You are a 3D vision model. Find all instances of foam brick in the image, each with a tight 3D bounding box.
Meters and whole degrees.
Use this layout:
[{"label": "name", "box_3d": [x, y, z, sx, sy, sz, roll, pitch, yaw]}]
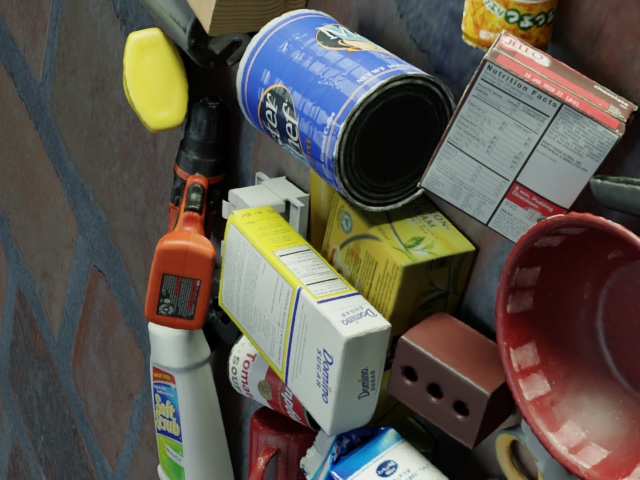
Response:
[{"label": "foam brick", "box_3d": [0.093, 0.095, 0.739, 0.078, 0.051, 0.053, 31, 129, 29]}]

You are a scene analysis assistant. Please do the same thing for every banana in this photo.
[{"label": "banana", "box_3d": [0.003, 0.013, 0.899, 0.070, 0.037, 0.198, 43, 135, 45]}]

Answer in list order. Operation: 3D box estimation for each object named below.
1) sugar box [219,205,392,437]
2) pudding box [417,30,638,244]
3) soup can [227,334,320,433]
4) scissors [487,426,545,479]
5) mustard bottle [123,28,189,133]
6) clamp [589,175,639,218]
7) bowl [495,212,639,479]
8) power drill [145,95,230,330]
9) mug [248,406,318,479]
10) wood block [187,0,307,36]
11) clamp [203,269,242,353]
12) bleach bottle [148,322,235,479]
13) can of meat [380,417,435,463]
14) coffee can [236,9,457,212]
[{"label": "sugar box", "box_3d": [-0.016, 0.056, 0.805, 0.176, 0.048, 0.093, 43, 135, 42]}, {"label": "pudding box", "box_3d": [0.120, -0.055, 0.634, 0.090, 0.039, 0.114, 33, 135, 7]}, {"label": "soup can", "box_3d": [-0.023, 0.119, 0.929, 0.102, 0.068, 0.068, 18, 117, 42]}, {"label": "scissors", "box_3d": [0.171, 0.186, 0.696, 0.202, 0.016, 0.096, 15, 113, 57]}, {"label": "mustard bottle", "box_3d": [-0.169, -0.158, 1.079, 0.192, 0.058, 0.096, -151, 46, -77]}, {"label": "clamp", "box_3d": [0.232, -0.023, 0.494, 0.210, 0.036, 0.165, 51, 135, 33]}, {"label": "bowl", "box_3d": [0.173, 0.060, 0.607, 0.162, 0.055, 0.162, 29, 125, 53]}, {"label": "power drill", "box_3d": [-0.119, -0.022, 1.007, 0.187, 0.057, 0.185, -87, 8, -54]}, {"label": "mug", "box_3d": [-0.030, 0.199, 0.953, 0.093, 0.117, 0.081, 11, 107, 30]}, {"label": "wood block", "box_3d": [-0.089, -0.277, 0.899, 0.206, 0.090, 0.091, 58, 145, 30]}, {"label": "clamp", "box_3d": [-0.109, 0.058, 1.105, 0.172, 0.039, 0.120, -17, 97, 60]}, {"label": "bleach bottle", "box_3d": [-0.148, 0.166, 1.151, 0.103, 0.068, 0.251, 31, 134, 49]}, {"label": "can of meat", "box_3d": [0.046, 0.181, 0.869, 0.102, 0.057, 0.084, 37, 128, 48]}, {"label": "coffee can", "box_3d": [0.017, -0.096, 0.770, 0.140, 0.102, 0.103, 41, 134, 46]}]
